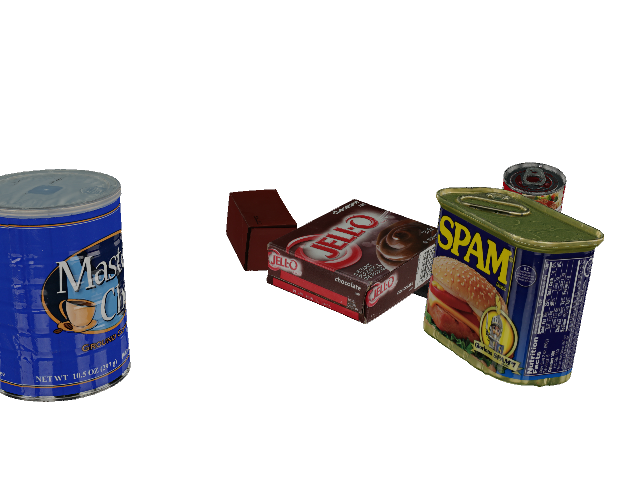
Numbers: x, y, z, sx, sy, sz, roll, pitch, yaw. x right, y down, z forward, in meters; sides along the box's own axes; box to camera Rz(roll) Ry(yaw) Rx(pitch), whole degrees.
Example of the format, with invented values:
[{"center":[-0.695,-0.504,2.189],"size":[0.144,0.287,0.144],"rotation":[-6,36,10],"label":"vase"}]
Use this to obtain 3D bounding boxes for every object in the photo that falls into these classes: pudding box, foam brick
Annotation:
[{"center":[0.028,0.013,0.787],"size":[0.090,0.039,0.113],"rotation":[22,29,30],"label":"pudding box"},{"center":[-0.061,-0.011,1.084],"size":[0.053,0.051,0.078],"rotation":[-4,31,-18],"label":"foam brick"}]

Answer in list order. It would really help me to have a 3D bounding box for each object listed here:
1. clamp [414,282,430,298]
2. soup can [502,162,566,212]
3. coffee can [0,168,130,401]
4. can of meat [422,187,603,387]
[{"center":[0.162,0.051,0.942],"size":[0.120,0.039,0.172],"rotation":[-25,44,-33],"label":"clamp"},{"center":[0.234,-0.027,1.189],"size":[0.068,0.102,0.068],"rotation":[-1,33,1],"label":"soup can"},{"center":[-0.191,0.029,0.761],"size":[0.103,0.140,0.103],"rotation":[0,18,0],"label":"coffee can"},{"center":[0.102,0.024,0.594],"size":[0.057,0.084,0.102],"rotation":[-3,20,-27],"label":"can of meat"}]
